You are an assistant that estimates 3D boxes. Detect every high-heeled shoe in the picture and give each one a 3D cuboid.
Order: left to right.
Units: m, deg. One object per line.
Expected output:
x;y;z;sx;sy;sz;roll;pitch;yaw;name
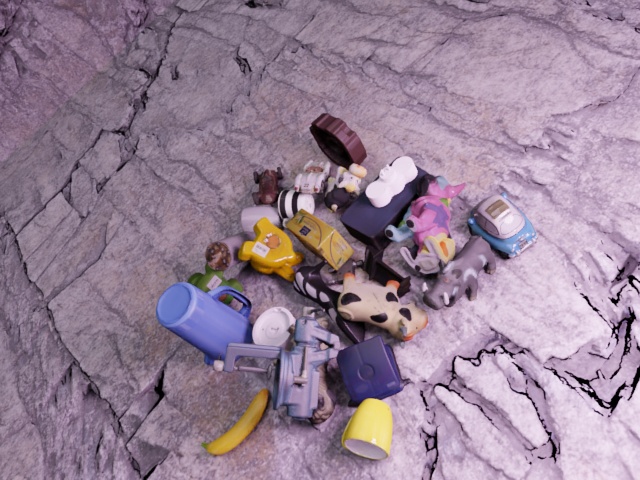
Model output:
0.011;0.159;1.257;0.145;0.086;0.249;-47;55;40;high-heeled shoe

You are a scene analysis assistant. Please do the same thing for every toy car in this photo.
-0.150;-0.162;1.553;0.089;0.053;0.202;-12;34;3;toy car
-0.018;-0.172;1.467;0.074;0.056;0.202;3;25;11;toy car
0.382;-0.040;1.149;0.109;0.102;0.162;-37;44;3;toy car

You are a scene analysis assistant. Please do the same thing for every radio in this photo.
0.172;-0.089;1.332;0.229;0.073;0.131;-47;47;-6;radio

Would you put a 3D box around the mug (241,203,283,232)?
-0.155;-0.063;1.510;0.107;0.080;0.109;-3;48;17;mug

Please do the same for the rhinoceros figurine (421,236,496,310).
0.289;0.074;1.114;0.190;0.112;0.073;-44;48;-16;rhinoceros figurine

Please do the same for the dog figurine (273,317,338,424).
-0.003;0.277;1.159;0.172;0.121;0.191;-46;61;-3;dog figurine

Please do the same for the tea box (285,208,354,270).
-0.003;-0.004;1.338;0.068;0.098;0.170;-46;39;-6;tea box

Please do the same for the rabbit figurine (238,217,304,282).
-0.123;0.037;1.373;0.162;0.173;0.122;22;63;-8;rabbit figurine

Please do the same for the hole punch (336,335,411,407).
0.101;0.266;1.100;0.142;0.092;0.116;-23;52;10;hole punch

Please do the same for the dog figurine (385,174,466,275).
0.266;-0.047;1.222;0.219;0.191;0.108;-40;2;-34;dog figurine

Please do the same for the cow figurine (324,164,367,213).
0.060;-0.132;1.384;0.167;0.068;0.098;-38;31;66;cow figurine

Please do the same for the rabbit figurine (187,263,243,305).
-0.307;0.144;1.439;0.170;0.121;0.159;7;66;55;rabbit figurine

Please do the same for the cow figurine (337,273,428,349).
0.133;0.151;1.141;0.195;0.085;0.127;11;52;8;cow figurine

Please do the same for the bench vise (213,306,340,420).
-0.085;0.232;1.054;0.241;0.129;0.223;7;87;-7;bench vise

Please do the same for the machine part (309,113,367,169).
0.051;-0.268;1.473;0.056;0.179;0.180;-46;47;-10;machine part

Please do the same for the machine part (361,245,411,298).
0.149;0.074;1.230;0.039;0.084;0.139;-17;44;-39;machine part

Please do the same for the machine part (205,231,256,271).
-0.224;0.026;1.400;0.079;0.243;0.079;4;101;19;machine part

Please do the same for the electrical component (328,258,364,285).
0.063;0.078;1.305;0.094;0.021;0.063;-16;50;20;electrical component
